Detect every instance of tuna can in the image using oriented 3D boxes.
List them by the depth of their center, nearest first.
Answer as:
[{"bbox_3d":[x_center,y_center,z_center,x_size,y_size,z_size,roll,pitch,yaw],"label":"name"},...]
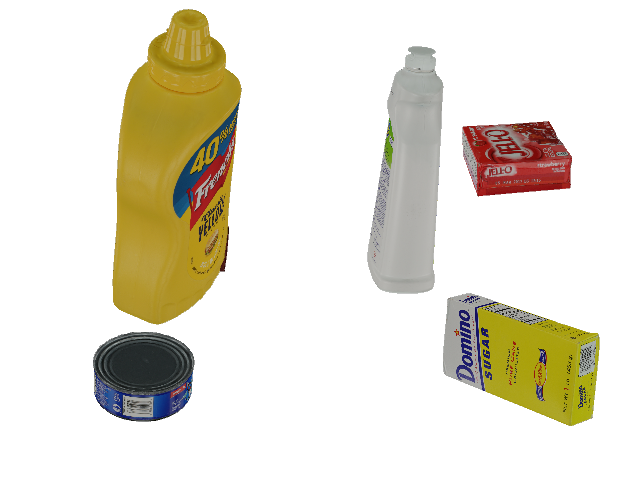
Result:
[{"bbox_3d":[-0.152,0.117,0.918,0.086,0.034,0.086,5,30,-3],"label":"tuna can"}]

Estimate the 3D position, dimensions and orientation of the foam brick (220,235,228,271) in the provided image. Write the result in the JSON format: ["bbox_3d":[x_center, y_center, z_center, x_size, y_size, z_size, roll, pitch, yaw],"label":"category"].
[{"bbox_3d":[-0.138,0.000,1.119,0.078,0.051,0.053,-1,24,-12],"label":"foam brick"}]

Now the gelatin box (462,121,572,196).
[{"bbox_3d":[0.155,-0.067,0.854,0.073,0.030,0.089,-4,25,1],"label":"gelatin box"}]

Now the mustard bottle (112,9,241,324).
[{"bbox_3d":[-0.081,-0.046,0.609,0.058,0.192,0.096,23,45,12],"label":"mustard bottle"}]

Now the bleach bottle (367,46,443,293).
[{"bbox_3d":[0.095,-0.076,1.126,0.068,0.251,0.102,0,26,-9],"label":"bleach bottle"}]

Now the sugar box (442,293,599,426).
[{"bbox_3d":[0.208,0.123,1.133,0.048,0.093,0.177,-10,18,-42],"label":"sugar box"}]
